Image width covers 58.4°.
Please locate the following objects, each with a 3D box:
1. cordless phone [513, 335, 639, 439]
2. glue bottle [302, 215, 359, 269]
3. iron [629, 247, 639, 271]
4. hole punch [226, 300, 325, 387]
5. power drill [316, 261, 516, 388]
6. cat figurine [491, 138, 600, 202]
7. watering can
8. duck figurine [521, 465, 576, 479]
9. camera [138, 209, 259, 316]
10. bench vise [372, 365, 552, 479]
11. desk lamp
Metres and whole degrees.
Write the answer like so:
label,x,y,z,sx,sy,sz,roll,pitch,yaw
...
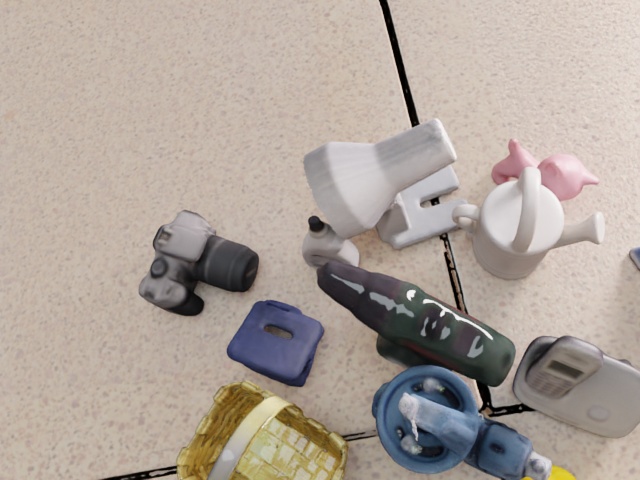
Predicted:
label,x,y,z,sx,sy,sz,roll,pitch,yaw
cordless phone,0.307,0.160,0.649,0.147,0.185,0.094,18,75,14
glue bottle,0.007,0.003,0.755,0.078,0.173,0.037,10,73,12
iron,0.517,0.052,0.676,0.257,0.141,0.119,26,78,16
hole punch,-0.058,0.133,0.765,0.108,0.091,0.101,17,75,14
power drill,0.110,0.107,0.685,0.229,0.209,0.076,23,77,15
cat figurine,0.301,-0.092,0.770,0.067,0.118,0.127,-44,71,-7
watering can,0.257,-0.025,0.714,0.172,0.194,0.101,-11,70,5
duck figurine,0.273,0.303,0.660,0.104,0.086,0.077,38,81,18
camera,-0.167,0.039,0.808,0.136,0.101,0.143,17,75,14
bench vise,0.156,0.202,0.640,0.207,0.220,0.121,3,72,10
desk lamp,0.094,-0.070,0.744,0.203,0.214,0.118,-19,70,2
